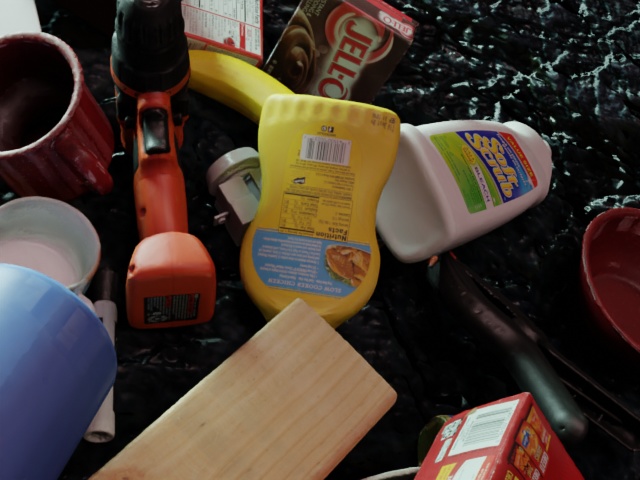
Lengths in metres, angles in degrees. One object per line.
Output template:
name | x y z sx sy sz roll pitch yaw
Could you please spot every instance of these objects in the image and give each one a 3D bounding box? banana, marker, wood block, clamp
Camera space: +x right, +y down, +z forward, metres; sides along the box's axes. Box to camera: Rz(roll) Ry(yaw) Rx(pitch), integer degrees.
banana | -0.049 -0.098 0.820 0.198 0.037 0.069 32 54 19
marker | -0.138 0.069 0.678 0.020 0.020 0.121 11 52 -22
wood block | -0.058 0.137 0.624 0.090 0.091 0.205 44 48 7
clamp | 0.154 0.083 0.790 0.164 0.036 0.210 24 20 -50

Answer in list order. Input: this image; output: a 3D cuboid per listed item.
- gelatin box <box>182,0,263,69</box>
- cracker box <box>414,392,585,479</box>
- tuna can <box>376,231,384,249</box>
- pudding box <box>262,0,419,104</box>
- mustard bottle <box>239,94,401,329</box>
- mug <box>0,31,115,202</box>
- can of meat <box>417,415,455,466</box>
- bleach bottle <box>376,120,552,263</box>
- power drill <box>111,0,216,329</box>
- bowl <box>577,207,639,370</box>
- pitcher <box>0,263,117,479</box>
gelatin box | -0.091 -0.176 0.877 0.089 0.030 0.073 14 50 -22
cracker box | 0.122 0.222 0.602 0.213 0.072 0.164 57 36 -12
tuna can | 0.023 -0.030 0.829 0.086 0.034 0.086 15 51 -19
pudding box | 0.013 -0.150 0.859 0.090 0.114 0.039 31 44 -6
mustard bottle | -0.005 0.001 0.731 0.096 0.058 0.191 9 88 1
mug | -0.176 -0.068 0.693 0.117 0.081 0.093 36 76 23
can of meat | 0.118 0.168 0.723 0.083 0.058 0.102 5 55 -23
bleach bottle | 0.124 -0.058 0.861 0.250 0.068 0.102 -23 86 -54
power drill | -0.102 -0.049 0.688 0.057 0.184 0.187 -4 66 -8
bowl | 0.271 0.054 0.891 0.162 0.055 0.162 15 51 -19
pitcher | -0.207 0.115 0.528 0.145 0.149 0.242 26 44 3
